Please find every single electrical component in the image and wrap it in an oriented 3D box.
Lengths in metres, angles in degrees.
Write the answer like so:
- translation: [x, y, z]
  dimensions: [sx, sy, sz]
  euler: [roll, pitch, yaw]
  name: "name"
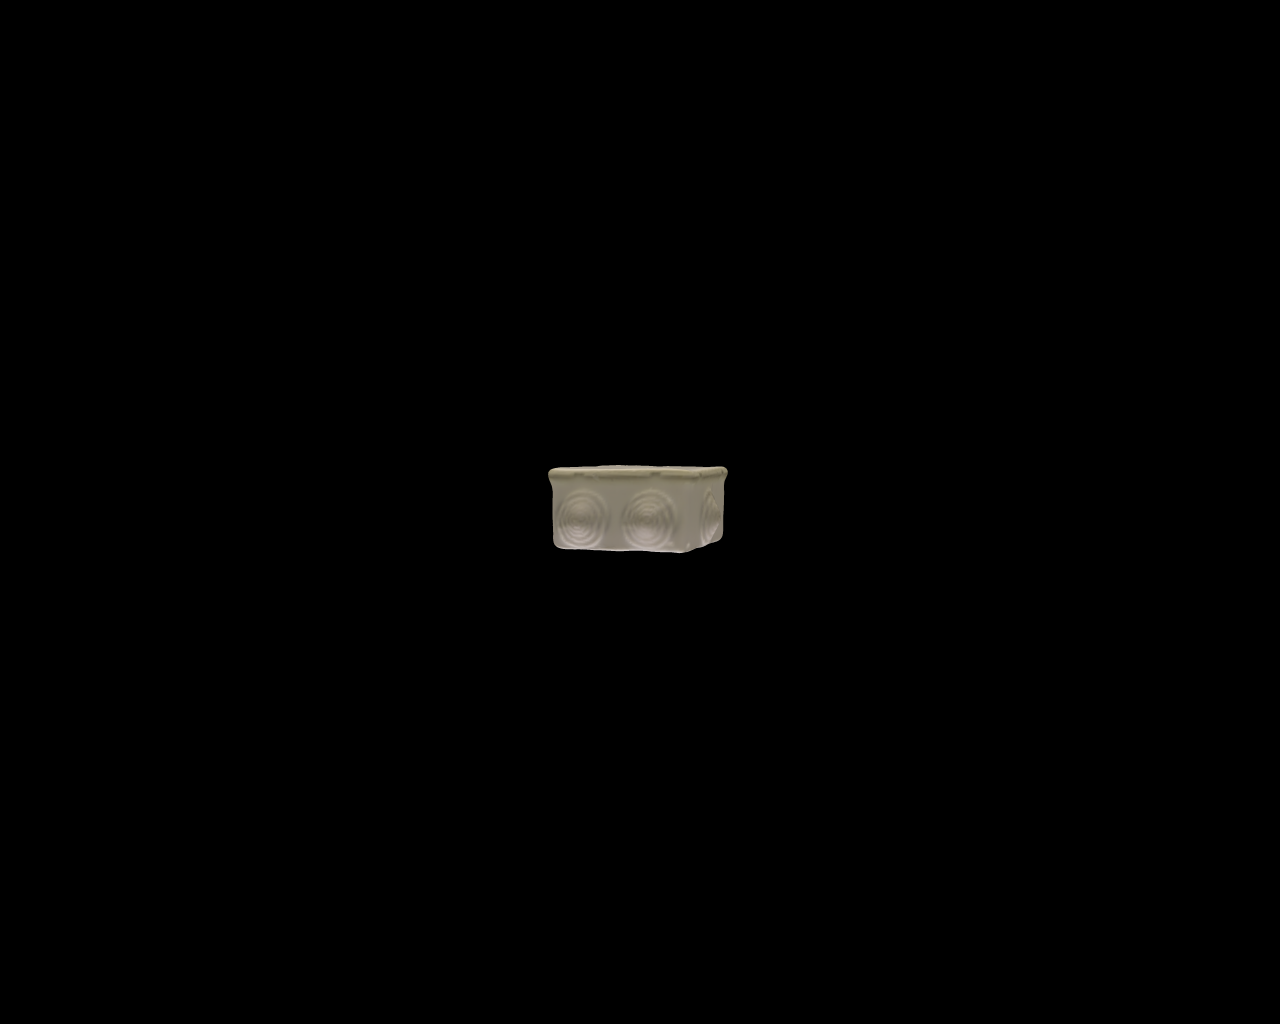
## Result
- translation: [0.001, -0.003, 0.650]
  dimensions: [0.100, 0.048, 0.100]
  euler: [1, 4, 20]
  name: "electrical component"
